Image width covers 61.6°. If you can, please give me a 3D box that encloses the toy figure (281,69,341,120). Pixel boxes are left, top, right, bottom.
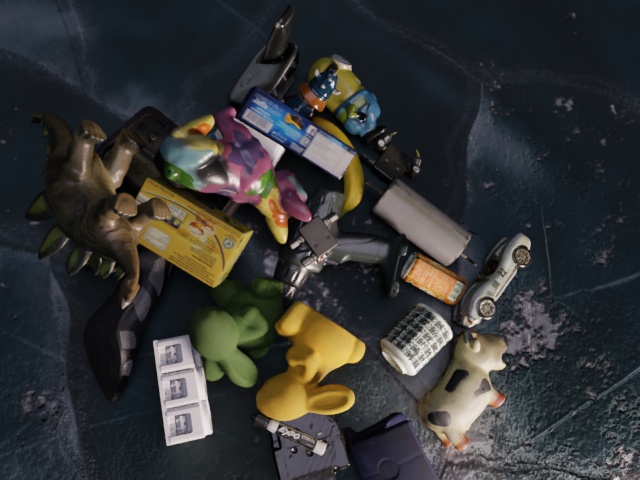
[{"bbox_3d":[-0.029,-0.238,0.940,0.154,0.064,0.058,-40,41,19],"label":"toy figure"}]

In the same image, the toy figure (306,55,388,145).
[{"bbox_3d":[0.049,-0.254,0.977,0.089,0.082,0.180,-32,86,-16],"label":"toy figure"}]

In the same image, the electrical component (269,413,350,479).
[{"bbox_3d":[-0.019,0.326,0.846,0.115,0.058,0.134,-14,79,-10],"label":"electrical component"}]

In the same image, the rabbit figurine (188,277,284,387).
[{"bbox_3d":[-0.141,0.137,0.811,0.121,0.170,0.159,3,94,25],"label":"rabbit figurine"}]

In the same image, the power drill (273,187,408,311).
[{"bbox_3d":[0.034,0.038,0.913,0.207,0.086,0.232,15,85,2],"label":"power drill"}]

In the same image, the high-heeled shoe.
[{"bbox_3d":[-0.291,0.122,0.864,0.086,0.145,0.248,14,104,27],"label":"high-heeled shoe"}]

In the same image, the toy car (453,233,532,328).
[{"bbox_3d":[0.301,0.072,0.944,0.056,0.073,0.202,41,75,-2],"label":"toy car"}]

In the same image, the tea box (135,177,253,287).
[{"bbox_3d":[-0.201,-0.014,0.815,0.170,0.068,0.098,32,98,1],"label":"tea box"}]

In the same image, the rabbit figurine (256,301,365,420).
[{"bbox_3d":[-0.019,0.203,0.822,0.162,0.122,0.173,36,75,8],"label":"rabbit figurine"}]

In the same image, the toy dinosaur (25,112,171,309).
[{"bbox_3d":[-0.345,-0.077,0.779,0.198,0.105,0.472,-44,55,19],"label":"toy dinosaur"}]

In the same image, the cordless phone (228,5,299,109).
[{"bbox_3d":[-0.087,-0.300,0.913,0.089,0.184,0.146,32,74,-5],"label":"cordless phone"}]

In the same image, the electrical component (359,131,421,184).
[{"bbox_3d":[0.134,-0.147,0.983,0.102,0.045,0.078,43,74,3],"label":"electrical component"}]

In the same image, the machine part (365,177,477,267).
[{"bbox_3d":[0.177,-0.032,0.947,0.243,0.079,0.079,36,75,0],"label":"machine part"}]

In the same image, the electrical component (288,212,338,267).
[{"bbox_3d":[-0.002,-0.003,0.865,0.094,0.021,0.063,-36,87,-7],"label":"electrical component"}]

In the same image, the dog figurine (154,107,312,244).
[{"bbox_3d":[-0.117,-0.084,0.813,0.219,0.108,0.191,48,39,0],"label":"dog figurine"}]

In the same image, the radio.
[{"bbox_3d":[-0.241,-0.106,0.901,0.229,0.073,0.131,39,76,-1],"label":"radio"}]

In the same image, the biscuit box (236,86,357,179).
[{"bbox_3d":[-0.040,-0.178,0.897,0.202,0.063,0.059,30,98,-16],"label":"biscuit box"}]

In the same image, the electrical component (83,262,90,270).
[{"bbox_3d":[-0.357,-0.015,0.876,0.075,0.048,0.119,-12,79,-12],"label":"electrical component"}]

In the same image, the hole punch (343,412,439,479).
[{"bbox_3d":[0.114,0.347,0.847,0.116,0.092,0.142,-27,86,-10],"label":"hole punch"}]

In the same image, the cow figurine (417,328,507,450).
[{"bbox_3d":[0.239,0.233,0.896,0.127,0.085,0.195,46,76,-3],"label":"cow figurine"}]
